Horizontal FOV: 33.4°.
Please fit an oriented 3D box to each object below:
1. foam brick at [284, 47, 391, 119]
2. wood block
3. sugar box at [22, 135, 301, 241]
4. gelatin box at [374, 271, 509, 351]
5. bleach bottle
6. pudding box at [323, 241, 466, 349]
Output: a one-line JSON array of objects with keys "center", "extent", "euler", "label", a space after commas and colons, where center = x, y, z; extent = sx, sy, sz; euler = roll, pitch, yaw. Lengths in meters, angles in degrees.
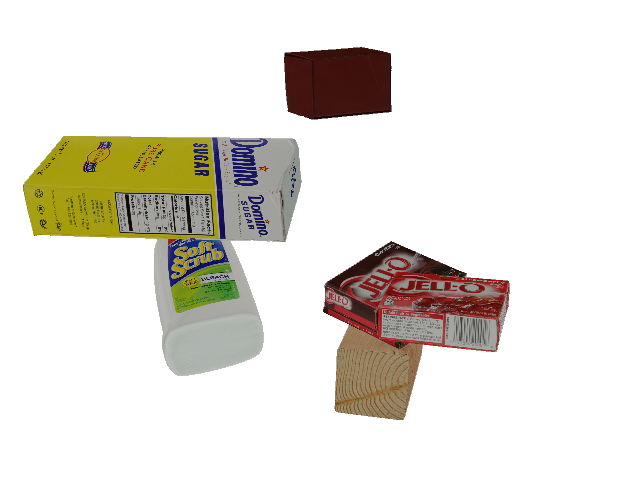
[{"center": [0.015, -0.134, 0.904], "extent": [0.078, 0.051, 0.053], "euler": [-9, 19, -25], "label": "foam brick"}, {"center": [0.082, 0.147, 1.402], "extent": [0.091, 0.090, 0.206], "euler": [6, 18, 10], "label": "wood block"}, {"center": [-0.106, -0.039, 0.743], "extent": [0.176, 0.048, 0.093], "euler": [-1, 28, 7], "label": "sugar box"}, {"center": [0.090, 0.050, 0.785], "extent": [0.089, 0.030, 0.073], "euler": [5, 20, 15], "label": "gelatin box"}, {"center": [-0.136, 0.031, 1.122], "extent": [0.102, 0.068, 0.251], "euler": [-12, 37, -13], "label": "bleach bottle"}, {"center": [0.070, 0.049, 1.008], "extent": [0.090, 0.039, 0.113], "euler": [25, 34, 29], "label": "pudding box"}]
